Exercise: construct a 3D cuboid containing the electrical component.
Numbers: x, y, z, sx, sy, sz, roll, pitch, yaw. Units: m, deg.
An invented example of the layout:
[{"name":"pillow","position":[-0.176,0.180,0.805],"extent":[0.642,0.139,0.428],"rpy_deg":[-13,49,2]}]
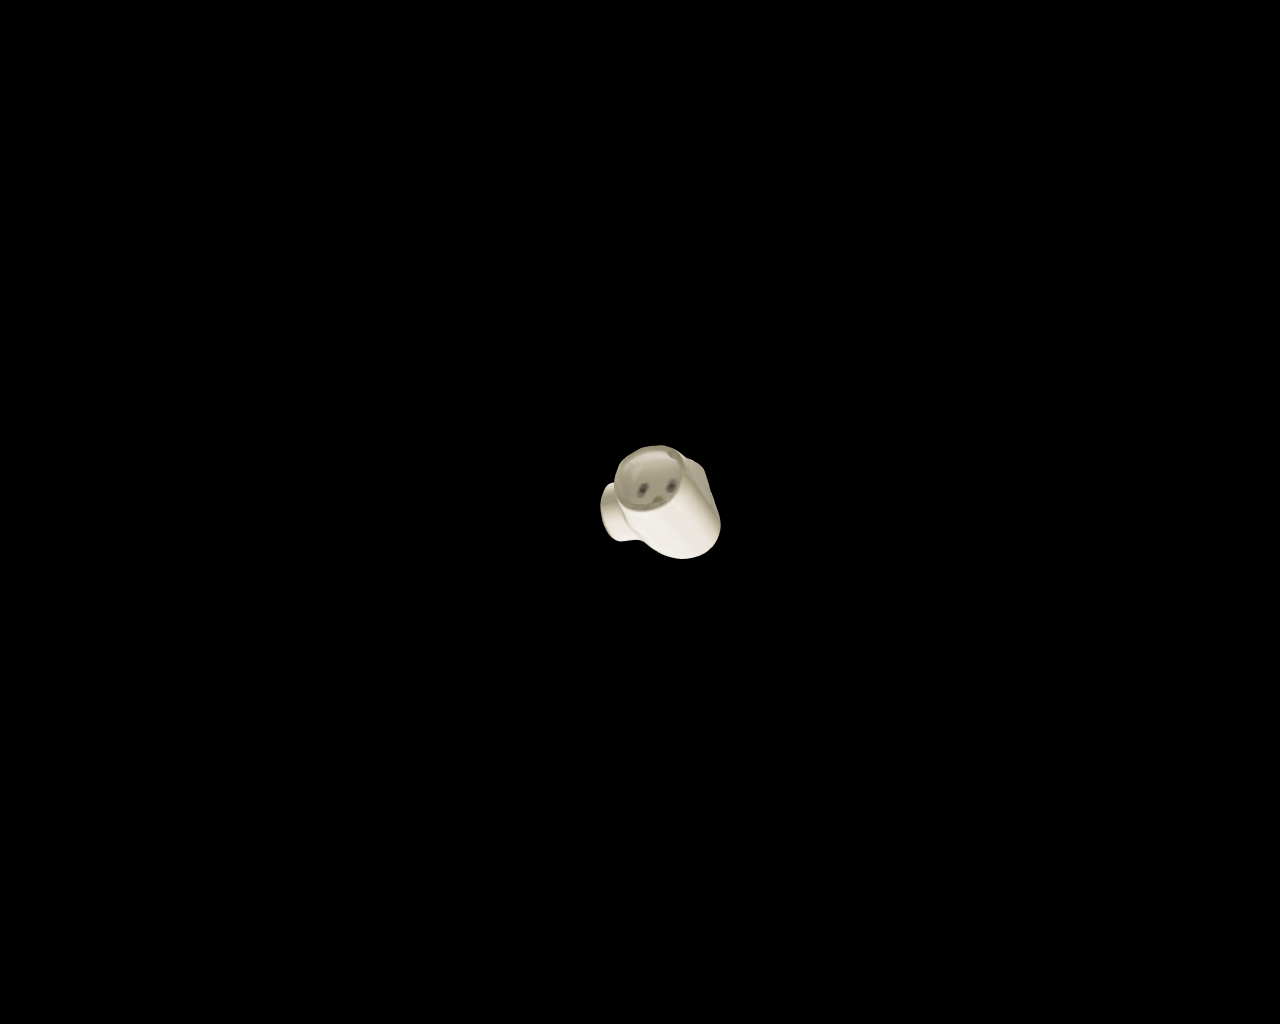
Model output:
[{"name":"electrical component","position":[0.001,-0.003,0.650],"extent":[0.079,0.043,0.077],"rpy_deg":[-8,-26,18]}]
